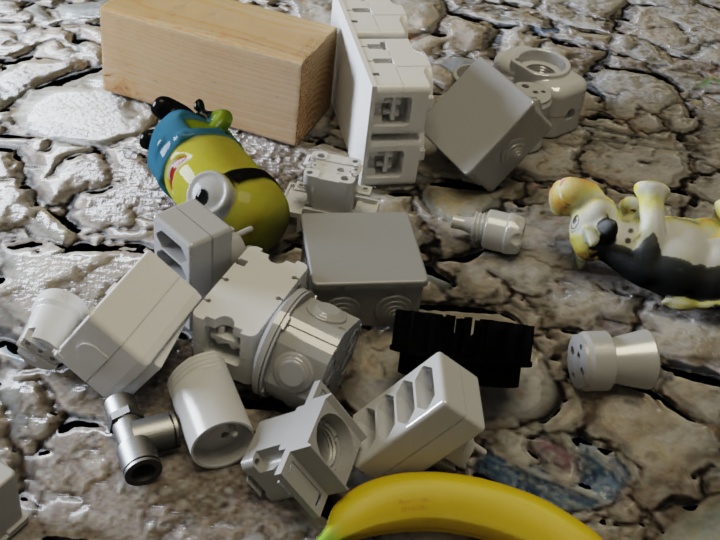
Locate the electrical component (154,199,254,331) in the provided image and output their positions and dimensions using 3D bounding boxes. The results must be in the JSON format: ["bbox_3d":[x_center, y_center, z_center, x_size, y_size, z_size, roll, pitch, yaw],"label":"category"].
[{"bbox_3d":[-0.111,-0.011,0.811,0.076,0.083,0.047,-28,51,-35],"label":"electrical component"}]

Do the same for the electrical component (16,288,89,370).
[{"bbox_3d":[-0.219,0.043,0.766,0.040,0.040,0.046,10,45,4],"label":"electrical component"}]

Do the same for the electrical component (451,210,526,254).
[{"bbox_3d":[0.108,-0.035,0.912,0.061,0.035,0.035,13,40,11],"label":"electrical component"}]

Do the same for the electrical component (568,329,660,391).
[{"bbox_3d":[0.186,0.067,0.792,0.055,0.045,0.045,-1,40,-9],"label":"electrical component"}]

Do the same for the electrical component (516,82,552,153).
[{"bbox_3d":[0.159,-0.147,1.039,0.045,0.055,0.045,4,39,-3],"label":"electrical component"}]

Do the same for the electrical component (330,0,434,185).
[{"bbox_3d":[0.017,-0.174,1.011,0.060,0.105,0.186,-3,40,-12],"label":"electrical component"}]

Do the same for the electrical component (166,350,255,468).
[{"bbox_3d":[-0.103,0.088,0.723,0.043,0.043,0.081,-10,42,-20],"label":"electrical component"}]

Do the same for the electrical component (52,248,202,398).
[{"bbox_3d":[-0.156,0.036,0.754,0.061,0.062,0.096,42,41,-9],"label":"electrical component"}]

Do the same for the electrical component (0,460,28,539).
[{"bbox_3d":[-0.260,0.140,0.633,0.100,0.048,0.100,25,43,21],"label":"electrical component"}]

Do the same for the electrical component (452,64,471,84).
[{"bbox_3d":[0.109,-0.168,1.056,0.045,0.055,0.045,4,40,-3],"label":"electrical component"}]

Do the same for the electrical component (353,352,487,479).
[{"bbox_3d":[0.050,0.108,0.706,0.076,0.083,0.047,36,30,-27],"label":"electrical component"}]

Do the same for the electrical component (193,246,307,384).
[{"bbox_3d":[-0.079,0.035,0.782,0.050,0.055,0.089,19,41,14],"label":"electrical component"}]

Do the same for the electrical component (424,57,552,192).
[{"bbox_3d":[0.115,-0.132,0.987,0.048,0.099,0.099,32,14,-48],"label":"electrical component"}]

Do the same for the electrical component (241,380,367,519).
[{"bbox_3d":[-0.037,0.115,0.682,0.064,0.042,0.081,-22,27,32],"label":"electrical component"}]

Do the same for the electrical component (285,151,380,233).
[{"bbox_3d":[-0.025,-0.063,0.904,0.081,0.063,0.042,11,39,5],"label":"electrical component"}]

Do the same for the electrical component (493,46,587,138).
[{"bbox_3d":[0.178,-0.184,1.084,0.054,0.059,0.095,-24,49,-32],"label":"electrical component"}]

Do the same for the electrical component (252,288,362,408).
[{"bbox_3d":[-0.037,0.057,0.744,0.051,0.080,0.080,24,42,12],"label":"electrical component"}]

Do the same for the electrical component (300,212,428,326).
[{"bbox_3d":[0.000,0.000,0.841,0.100,0.048,0.099,-1,40,-10],"label":"electrical component"}]
